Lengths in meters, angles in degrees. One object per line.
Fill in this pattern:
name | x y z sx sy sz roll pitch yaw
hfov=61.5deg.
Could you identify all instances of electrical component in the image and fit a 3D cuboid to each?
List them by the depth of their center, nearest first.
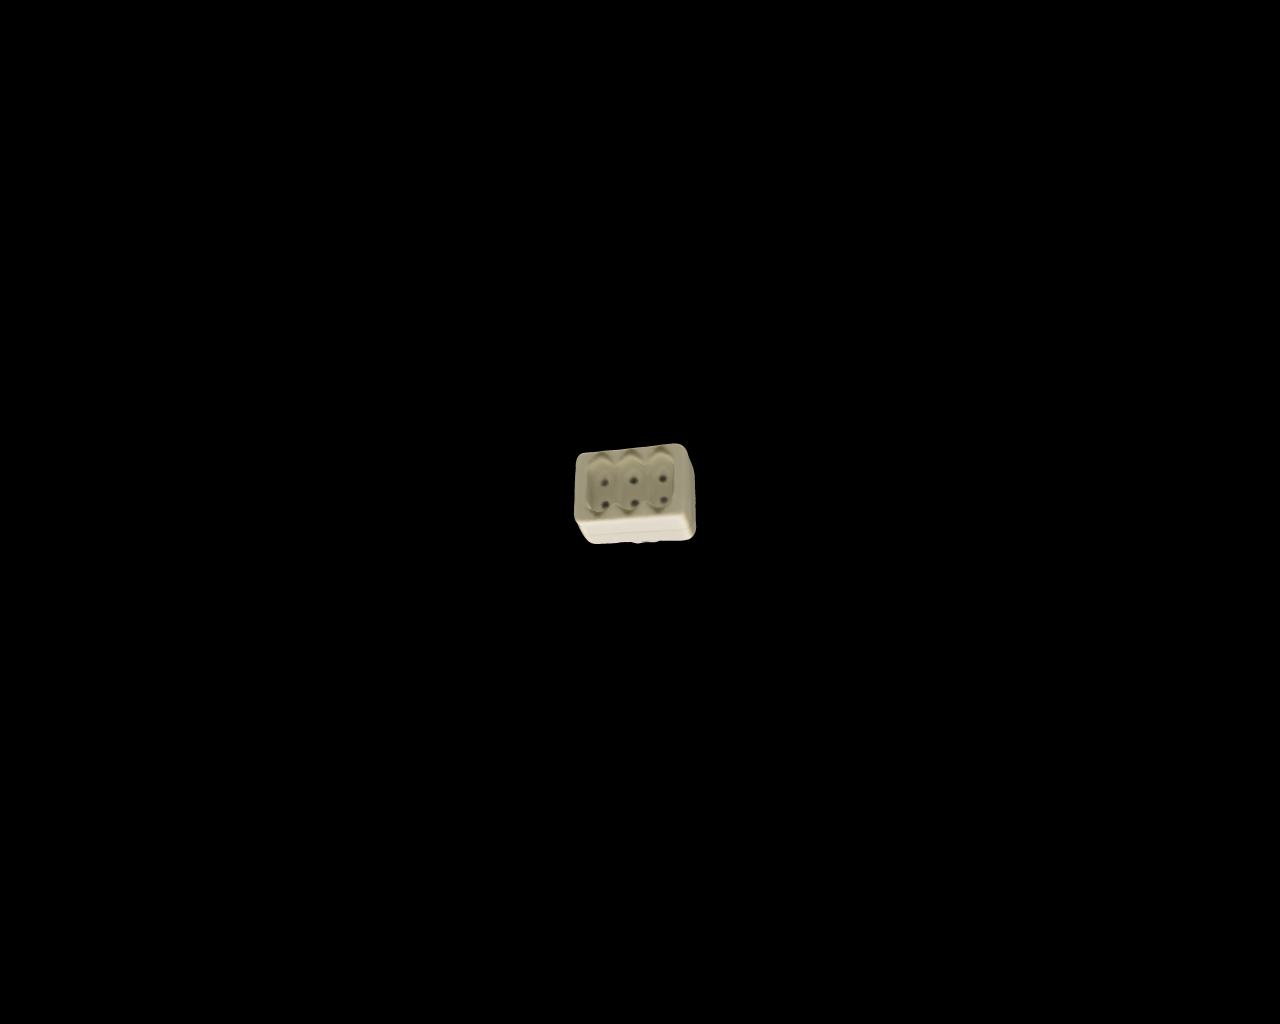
electrical component | 0.001 -0.003 0.650 0.066 0.047 0.076 -4 -23 9
